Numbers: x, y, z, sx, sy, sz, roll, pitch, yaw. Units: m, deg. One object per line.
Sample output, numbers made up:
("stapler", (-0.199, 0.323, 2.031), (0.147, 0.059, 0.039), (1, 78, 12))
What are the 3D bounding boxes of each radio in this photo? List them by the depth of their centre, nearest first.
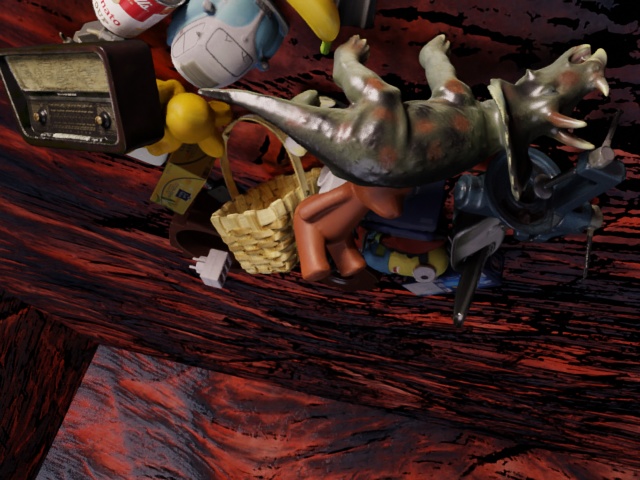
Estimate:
("radio", (-0.311, -0.185, 0.695), (0.230, 0.073, 0.131), (11, 119, 31))

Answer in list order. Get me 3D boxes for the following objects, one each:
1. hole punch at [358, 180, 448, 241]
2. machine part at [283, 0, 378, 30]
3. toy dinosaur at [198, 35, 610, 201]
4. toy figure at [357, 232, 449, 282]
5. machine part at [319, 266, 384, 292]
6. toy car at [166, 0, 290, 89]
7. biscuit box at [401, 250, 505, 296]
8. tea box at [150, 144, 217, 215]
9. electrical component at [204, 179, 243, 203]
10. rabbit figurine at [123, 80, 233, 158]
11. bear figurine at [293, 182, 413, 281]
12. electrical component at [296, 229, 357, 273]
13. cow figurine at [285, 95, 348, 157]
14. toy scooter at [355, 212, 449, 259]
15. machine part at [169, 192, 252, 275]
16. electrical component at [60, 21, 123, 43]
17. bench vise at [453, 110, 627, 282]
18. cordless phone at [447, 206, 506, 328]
("hole punch", (0.129, -0.067, 0.796), (0.142, 0.116, 0.092), (12, 146, 10))
("machine part", (-0.004, -0.264, 0.565), (0.139, 0.039, 0.084), (16, 159, 0))
("toy dinosaur", (0.088, -0.114, 0.565), (0.405, 0.192, 0.131), (-11, 142, -7))
("toy figure", (0.148, 0.023, 0.998), (0.180, 0.089, 0.082), (16, -173, 25))
("machine part", (0.049, 0.056, 1.155), (0.179, 0.056, 0.179), (13, 155, 6))
("toy car", (-0.124, -0.231, 0.633), (0.162, 0.103, 0.109), (-8, 144, 39))
("biscuit box", (0.250, 0.059, 1.025), (0.059, 0.063, 0.203), (33, 150, -29))
("tea box", (-0.231, -0.122, 0.926), (0.068, 0.098, 0.169), (27, 151, -18))
("electrical component", (-0.184, -0.096, 1.035), (0.094, 0.021, 0.063), (35, 149, -31))
("rabbit figurine", (-0.203, -0.165, 0.761), (0.162, 0.121, 0.173), (13, -179, -39))
("bear figurine", (0.059, -0.038, 0.710), (0.196, 0.132, 0.120), (-27, 165, 36))
("electrical component", (-0.002, -0.003, 0.999), (0.134, 0.115, 0.058), (10, 156, 19))
("cow figurine", (0.037, -0.151, 0.737), (0.167, 0.068, 0.098), (16, 149, 1))
("toy scooter", (0.118, -0.015, 0.918), (0.184, 0.075, 0.135), (21, 133, -6))
("machine part", (-0.213, -0.012, 1.150), (0.201, 0.087, 0.201), (20, 153, -7))
("electrical component", (-0.301, -0.267, 0.737), (0.102, 0.045, 0.078), (6, 151, 23))
("bench vise", (0.304, -0.057, 0.692), (0.224, 0.129, 0.240), (22, 161, -7))
("cordless phone", (0.235, 0.035, 0.845), (0.089, 0.184, 0.146), (14, 155, 18))
